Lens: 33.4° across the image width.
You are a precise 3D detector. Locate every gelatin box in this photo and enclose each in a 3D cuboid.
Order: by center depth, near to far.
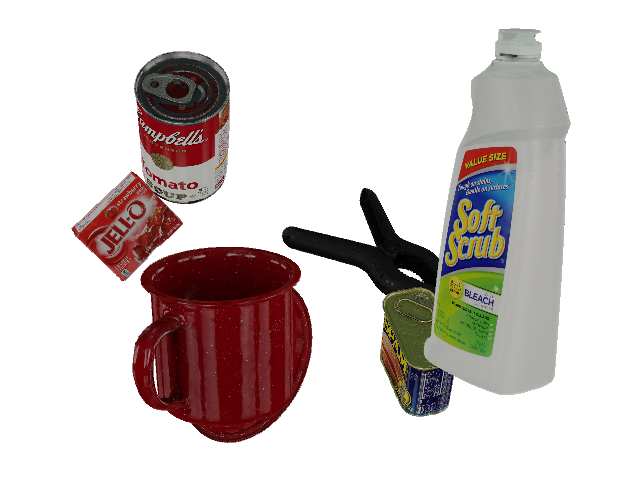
[{"bbox_3d":[-0.199,-0.014,1.104,0.073,0.089,0.030,48,-6,-28],"label":"gelatin box"}]

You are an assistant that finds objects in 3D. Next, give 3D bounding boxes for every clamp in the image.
[{"bbox_3d":[0.068,0.020,1.249,0.164,0.036,0.210,-22,51,-39],"label":"clamp"}]

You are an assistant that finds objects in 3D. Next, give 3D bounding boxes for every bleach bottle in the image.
[{"bbox_3d":[0.128,-0.023,0.760,0.067,0.251,0.103,-9,19,-32],"label":"bleach bottle"}]

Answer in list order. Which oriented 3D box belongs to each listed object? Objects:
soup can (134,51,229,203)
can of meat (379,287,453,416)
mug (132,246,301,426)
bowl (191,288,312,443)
[{"bbox_3d":[-0.103,-0.083,0.800,0.068,0.068,0.102,0,-32,-6],"label":"soup can"},{"bbox_3d":[0.097,0.113,1.065,0.057,0.084,0.102,-10,46,-12],"label":"can of meat"},{"bbox_3d":[-0.064,0.060,0.623,0.093,0.081,0.117,12,23,31],"label":"mug"},{"bbox_3d":[-0.087,0.100,0.976,0.162,0.162,0.055,0,-22,40],"label":"bowl"}]
